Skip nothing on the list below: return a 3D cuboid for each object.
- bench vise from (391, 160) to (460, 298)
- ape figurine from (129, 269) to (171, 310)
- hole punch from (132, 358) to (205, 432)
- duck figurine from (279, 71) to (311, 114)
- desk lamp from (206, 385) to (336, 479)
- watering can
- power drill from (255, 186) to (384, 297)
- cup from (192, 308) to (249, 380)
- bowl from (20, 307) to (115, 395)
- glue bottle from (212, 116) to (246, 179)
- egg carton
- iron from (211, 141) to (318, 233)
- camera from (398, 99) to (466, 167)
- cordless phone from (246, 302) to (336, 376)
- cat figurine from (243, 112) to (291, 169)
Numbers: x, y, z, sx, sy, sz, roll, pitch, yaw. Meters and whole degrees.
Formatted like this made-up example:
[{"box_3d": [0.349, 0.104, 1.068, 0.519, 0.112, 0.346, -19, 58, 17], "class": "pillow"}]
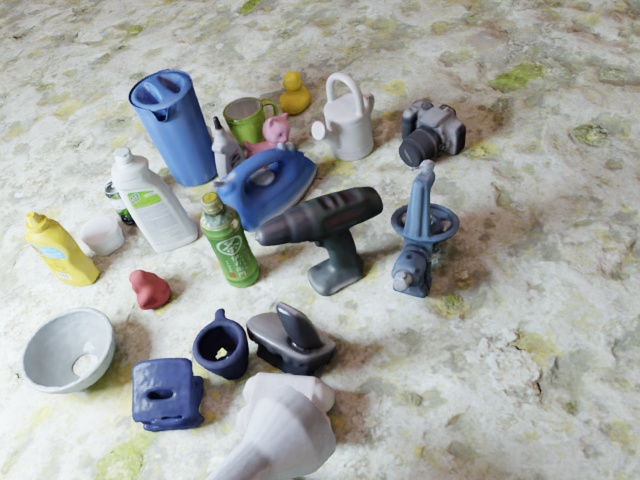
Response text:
[{"box_3d": [0.181, -0.015, 0.985, 0.121, 0.220, 0.207, -1, 51, 10], "class": "bench vise"}, {"box_3d": [-0.330, 0.087, 1.084, 0.076, 0.092, 0.078, 1, 51, 12], "class": "ape figurine"}, {"box_3d": [-0.249, 0.252, 0.933, 0.108, 0.091, 0.101, -7, 50, 5], "class": "hole punch"}, {"box_3d": [-0.067, -0.370, 1.411, 0.077, 0.086, 0.104, 6, 53, 16], "class": "duck figurine"}, {"box_3d": [-0.071, 0.321, 0.763, 0.117, 0.214, 0.203, 29, 62, 30], "class": "desk lamp"}, {"box_3d": [0.056, -0.268, 1.233, 0.100, 0.194, 0.173, 12, 54, 20], "class": "watering can"}, {"box_3d": [0.009, 0.004, 1.011, 0.230, 0.209, 0.075, -29, 51, -12], "class": "power drill"}, {"box_3d": [-0.159, 0.184, 0.970, 0.091, 0.095, 0.117, -12, 50, 1], "class": "cup"}, {"box_3d": [-0.433, 0.207, 1.017, 0.167, 0.075, 0.167, -5, 50, 7], "class": "bowl"}, {"box_3d": [-0.203, -0.197, 1.239, 0.037, 0.173, 0.078, 15, 56, 22], "class": "glue bottle"}, {"box_3d": [-0.053, 0.265, 0.899, 0.150, 0.069, 0.107, 1, 51, 12], "class": "egg carton"}, {"box_3d": [-0.112, -0.131, 1.188, 0.259, 0.142, 0.118, -39, 54, -20], "class": "iron"}, {"box_3d": [0.222, -0.230, 1.232, 0.137, 0.101, 0.142, -40, 55, -21], "class": "camera"}, {"box_3d": [-0.058, 0.138, 0.929, 0.147, 0.185, 0.094, 21, 58, 25], "class": "cordless phone"}, {"box_3d": [-0.114, -0.228, 1.283, 0.128, 0.118, 0.067, -28, 51, -12], "class": "cat figurine"}]
